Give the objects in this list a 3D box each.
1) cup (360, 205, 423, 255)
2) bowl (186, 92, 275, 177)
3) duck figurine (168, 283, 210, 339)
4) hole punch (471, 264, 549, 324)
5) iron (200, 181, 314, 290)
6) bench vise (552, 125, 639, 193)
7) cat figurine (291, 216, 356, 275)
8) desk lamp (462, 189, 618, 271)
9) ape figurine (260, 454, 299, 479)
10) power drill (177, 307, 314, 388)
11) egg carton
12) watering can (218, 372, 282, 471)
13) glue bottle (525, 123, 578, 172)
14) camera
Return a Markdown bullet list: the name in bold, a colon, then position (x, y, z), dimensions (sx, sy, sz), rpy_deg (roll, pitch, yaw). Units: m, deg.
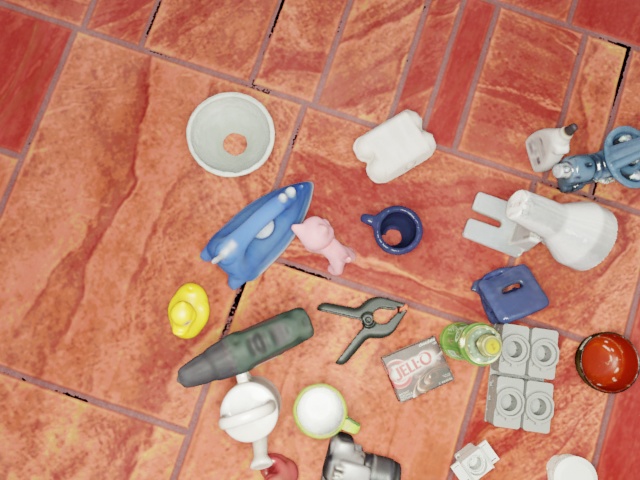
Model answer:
- **cup**: position (0.129, -0.017, 1.083), dimensions (0.117, 0.095, 0.092), rpy_deg (19, 82, 1)
- **bowl**: position (-0.168, -0.195, 1.109), dimensions (0.167, 0.074, 0.167), rpy_deg (0, 82, -2)
- **duck figurine**: position (-0.248, 0.131, 1.057), dimensions (0.077, 0.086, 0.104), rpy_deg (10, 82, 0)
- **hole punch**: position (0.355, 0.101, 1.076), dimensions (0.108, 0.091, 0.101), rpy_deg (-21, 83, -4)
- **iron**: position (-0.105, -0.032, 1.055), dimensions (0.118, 0.141, 0.258), rpy_deg (44, 83, 4)
- **bench vise**: position (0.548, -0.140, 1.049), dimensions (0.207, 0.219, 0.121), rpy_deg (-29, 84, -5)
- **cat figurine**: position (0.010, 0.004, 1.065), dimensions (0.128, 0.117, 0.067), rpy_deg (41, 83, 4)
- **desk lamp**: position (0.389, -0.025, 1.032), dimensions (0.203, 0.213, 0.118), rpy_deg (20, 82, 1)
- **ape figurine**: position (-0.076, 0.425, 1.020), dimensions (0.076, 0.092, 0.078), rpy_deg (2, 82, -1)
- **power drill**: position (-0.120, 0.187, 0.991), dimensions (0.229, 0.208, 0.075), rpy_deg (-26, 83, -5)
- **egg carton**: position (0.146, -0.181, 1.119), dimensions (0.150, 0.069, 0.107), rpy_deg (-33, 84, -5)
- **watering can**: position (-0.116, 0.301, 0.984), dimensions (0.101, 0.194, 0.173), rpy_deg (-36, 85, -6)
- **glue bottle**: position (0.440, -0.184, 1.075), dimensions (0.037, 0.173, 0.078), rpy_deg (-12, 83, -3)
- **camera**: position (0.070, 0.432, 1.019), dimensions (0.137, 0.101, 0.143), rpy_deg (14, 82, 0)
